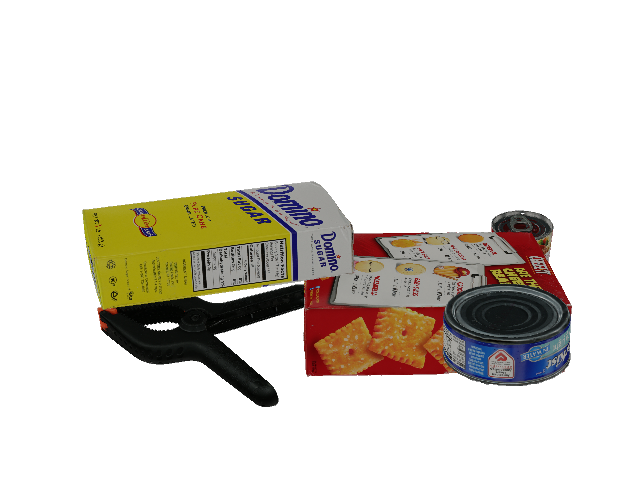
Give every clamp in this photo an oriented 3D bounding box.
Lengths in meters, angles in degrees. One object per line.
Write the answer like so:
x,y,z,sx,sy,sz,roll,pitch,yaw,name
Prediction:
-0.117,0.094,1.034,0.210,0.036,0.164,3,35,5,clamp

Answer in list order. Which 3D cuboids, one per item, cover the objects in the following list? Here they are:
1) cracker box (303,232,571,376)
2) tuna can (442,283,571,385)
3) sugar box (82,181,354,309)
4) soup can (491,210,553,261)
0.092,0.053,0.928,0.213,0.072,0.164,0,22,0,cracker box
0.125,0.061,0.718,0.086,0.034,0.086,-3,24,1,tuna can
-0.073,0.000,0.748,0.176,0.048,0.093,-11,26,-13,sugar box
0.227,0.026,1.210,0.068,0.102,0.068,-2,29,1,soup can
